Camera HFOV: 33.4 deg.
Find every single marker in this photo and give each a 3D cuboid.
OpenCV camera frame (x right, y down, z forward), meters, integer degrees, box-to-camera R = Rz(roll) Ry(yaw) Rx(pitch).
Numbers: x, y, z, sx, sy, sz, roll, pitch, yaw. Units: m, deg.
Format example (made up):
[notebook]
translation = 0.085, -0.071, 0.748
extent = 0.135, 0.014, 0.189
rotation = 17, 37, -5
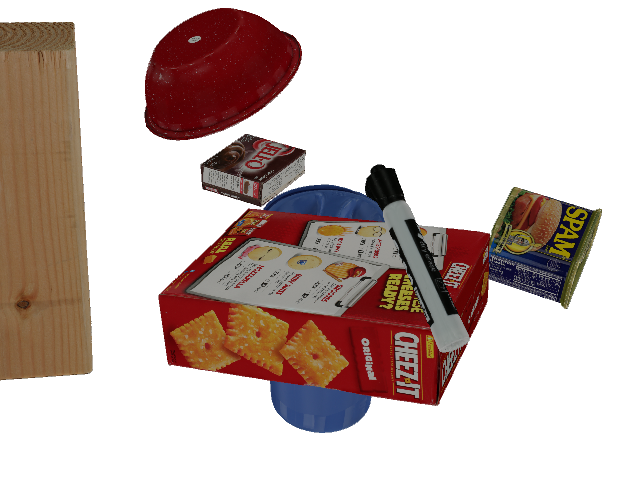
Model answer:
[marker]
translation = 0.055, 0.008, 0.625
extent = 0.020, 0.121, 0.020
rotation = -18, -22, -8

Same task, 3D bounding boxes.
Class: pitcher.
[pitcher]
translation = -0.003, 0.080, 1.074
extent = 0.149, 0.243, 0.145
rotation = -3, 35, -7

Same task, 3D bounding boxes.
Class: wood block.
[wood block]
translation = -0.193, -0.025, 0.664
extent = 0.090, 0.206, 0.090
rotation = -3, 22, -12

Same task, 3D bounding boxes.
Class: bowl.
[bowl]
translation = -0.101, -0.164, 0.976
extent = 0.162, 0.055, 0.162
rotation = -18, 38, 15

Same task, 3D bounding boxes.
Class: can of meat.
[can of meat]
translation = 0.201, 0.003, 0.976
extent = 0.084, 0.057, 0.102
rotation = 19, 47, 17

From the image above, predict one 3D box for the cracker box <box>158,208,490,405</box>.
[cracker box]
translation = 0.009, 0.045, 0.823
extent = 0.214, 0.072, 0.164
rotation = 7, 27, 20

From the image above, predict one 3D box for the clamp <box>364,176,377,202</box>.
[clamp]
translation = 0.077, 0.008, 1.241
extent = 0.164, 0.036, 0.210
rotation = -24, 53, -40

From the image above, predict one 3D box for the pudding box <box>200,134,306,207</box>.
[pudding box]
translation = -0.083, -0.089, 1.333
extent = 0.090, 0.039, 0.113
rotation = 16, 35, 23
